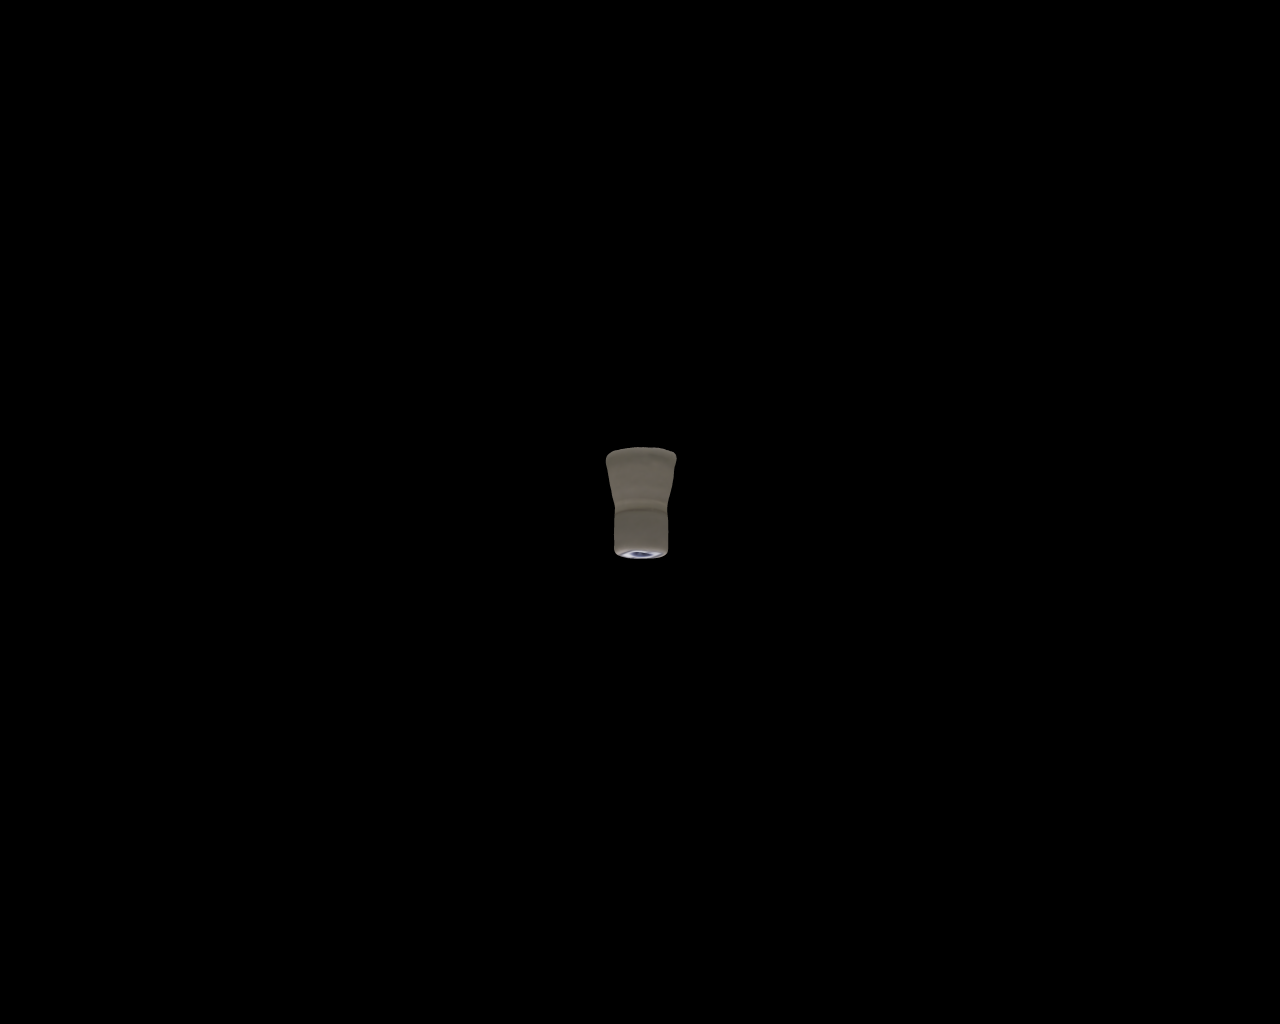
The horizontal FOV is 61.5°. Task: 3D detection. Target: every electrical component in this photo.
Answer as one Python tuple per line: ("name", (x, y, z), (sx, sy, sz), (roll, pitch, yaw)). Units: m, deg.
("electrical component", (0.001, -0.003, 0.650), (0.044, 0.065, 0.044), (0, -14, 0))
